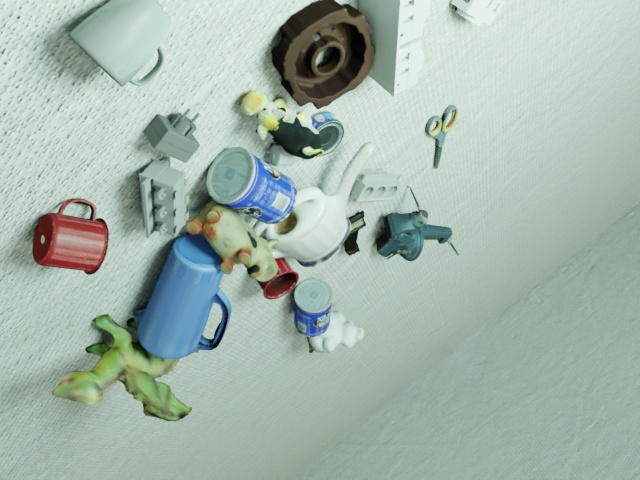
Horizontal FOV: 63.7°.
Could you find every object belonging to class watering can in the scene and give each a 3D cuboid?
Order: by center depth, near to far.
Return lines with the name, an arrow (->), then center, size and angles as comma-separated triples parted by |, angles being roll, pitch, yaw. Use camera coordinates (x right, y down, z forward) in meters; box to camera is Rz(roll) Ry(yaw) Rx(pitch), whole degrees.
watering can -> 0.003, -0.055, 1.102 | 0.346, 0.106, 0.221 | -36, 149, 8

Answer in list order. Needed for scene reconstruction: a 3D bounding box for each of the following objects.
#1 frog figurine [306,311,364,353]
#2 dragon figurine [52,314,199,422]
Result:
frog figurine -> 0.044, 0.272, 1.520 | 0.140, 0.159, 0.120 | -53, 133, -48
dragon figurine -> -0.349, 0.279, 1.056 | 0.121, 0.247, 0.407 | -52, 144, 13
